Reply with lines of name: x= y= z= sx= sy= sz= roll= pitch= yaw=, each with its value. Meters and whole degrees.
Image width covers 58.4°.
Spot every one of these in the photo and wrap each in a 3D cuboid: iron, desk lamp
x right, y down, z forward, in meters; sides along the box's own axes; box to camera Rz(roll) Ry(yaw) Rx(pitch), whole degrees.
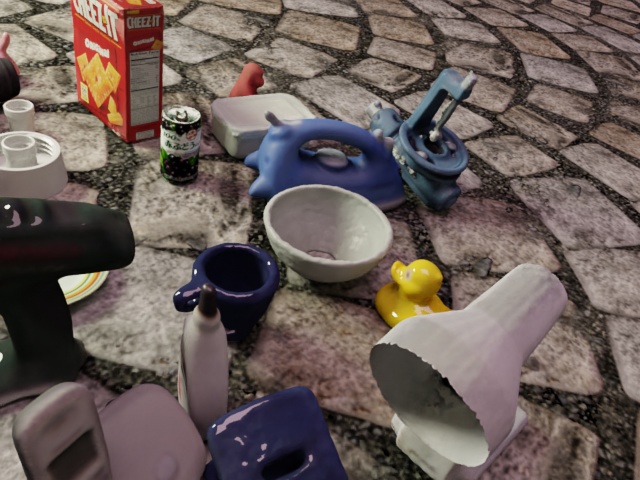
iron: x=0.024 y=-0.118 z=0.846 sx=0.259 sy=0.141 sz=0.118 roll=1 pitch=40 yaw=-16
desk lamp: x=0.133 y=0.127 z=0.518 sx=0.204 sy=0.213 sz=0.117 roll=-26 pitch=52 yaw=-39

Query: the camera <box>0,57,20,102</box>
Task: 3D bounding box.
camera: x=-0.526 y=-0.237 z=0.860 sx=0.137 sy=0.101 sz=0.142 roll=-26 pitch=53 yaw=-39

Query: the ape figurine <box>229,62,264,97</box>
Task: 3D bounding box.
ape figurine: x=-0.124 y=-0.273 z=1.032 sx=0.076 sy=0.092 sz=0.078 roll=9 pitch=38 yaw=-6

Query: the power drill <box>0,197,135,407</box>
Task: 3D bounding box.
power drill: x=-0.277 y=0.050 z=0.494 sx=0.230 sy=0.208 sz=0.075 roll=-13 pitch=45 yaw=-30

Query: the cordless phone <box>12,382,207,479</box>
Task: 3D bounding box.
cordless phone: x=-0.151 y=0.153 z=0.423 sx=0.094 sy=0.185 sz=0.148 roll=25 pitch=40 yaw=15

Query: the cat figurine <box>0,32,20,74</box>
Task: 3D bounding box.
cat figurine: x=-0.569 y=-0.317 z=0.932 sx=0.128 sy=0.118 sz=0.067 roll=-2 pitch=41 yaw=-18

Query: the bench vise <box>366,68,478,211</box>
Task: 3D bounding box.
bench vise: x=0.150 y=-0.177 z=0.893 sx=0.207 sy=0.220 sz=0.122 roll=28 pitch=41 yaw=18

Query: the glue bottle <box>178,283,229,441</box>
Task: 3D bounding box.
glue bottle: x=-0.104 y=0.102 z=0.510 sx=0.037 sy=0.173 sz=0.078 roll=-7 pitch=43 yaw=-24

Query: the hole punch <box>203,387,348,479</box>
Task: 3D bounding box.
hole punch: x=-0.034 y=0.193 z=0.485 sx=0.109 sy=0.091 sz=0.100 roll=-15 pitch=46 yaw=-31

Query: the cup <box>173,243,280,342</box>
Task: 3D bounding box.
cup: x=-0.103 y=0.069 z=0.615 sx=0.118 sy=0.095 sz=0.091 roll=-22 pitch=50 yaw=-37

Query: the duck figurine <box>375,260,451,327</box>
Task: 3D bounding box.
duck figurine: x=0.123 y=0.066 z=0.693 sx=0.104 sy=0.086 sz=0.078 roll=31 pitch=41 yaw=20

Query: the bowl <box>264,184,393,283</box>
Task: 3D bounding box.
bowl: x=0.007 y=0.003 z=0.745 sx=0.167 sy=0.075 sz=0.167 roll=8 pitch=38 yaw=-7
